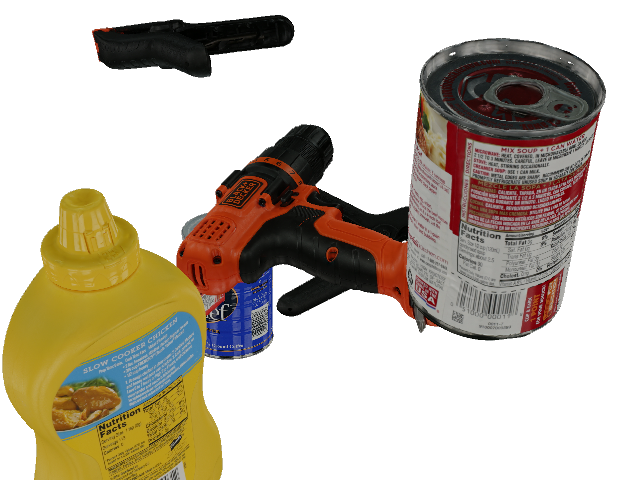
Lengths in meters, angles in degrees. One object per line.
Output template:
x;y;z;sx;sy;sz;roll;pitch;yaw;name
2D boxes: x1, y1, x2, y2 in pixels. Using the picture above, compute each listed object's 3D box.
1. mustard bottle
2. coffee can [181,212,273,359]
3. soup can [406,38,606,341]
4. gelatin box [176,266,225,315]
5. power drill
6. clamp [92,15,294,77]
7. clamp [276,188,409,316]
-0.096;0.061;0.491;0.096;0.192;0.058;-28;44;-32;mustard bottle
-0.105;0.050;1.220;0.103;0.140;0.103;1;26;-1;coffee can
0.070;-0.019;0.423;0.068;0.102;0.068;0;38;0;soup can
-0.140;0.047;0.958;0.089;0.030;0.073;9;21;18;gelatin box
0.019;-0.015;0.732;0.188;0.057;0.184;11;41;25;power drill
-0.109;-0.160;0.857;0.172;0.039;0.120;15;25;40;clamp
0.056;0.013;1.034;0.210;0.164;0.036;6;-39;6;clamp
